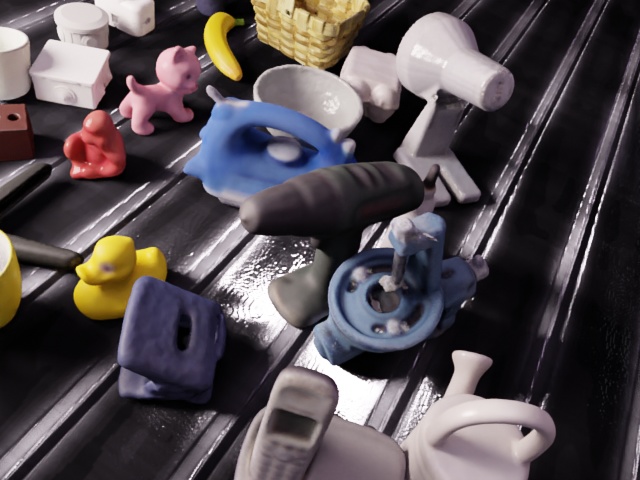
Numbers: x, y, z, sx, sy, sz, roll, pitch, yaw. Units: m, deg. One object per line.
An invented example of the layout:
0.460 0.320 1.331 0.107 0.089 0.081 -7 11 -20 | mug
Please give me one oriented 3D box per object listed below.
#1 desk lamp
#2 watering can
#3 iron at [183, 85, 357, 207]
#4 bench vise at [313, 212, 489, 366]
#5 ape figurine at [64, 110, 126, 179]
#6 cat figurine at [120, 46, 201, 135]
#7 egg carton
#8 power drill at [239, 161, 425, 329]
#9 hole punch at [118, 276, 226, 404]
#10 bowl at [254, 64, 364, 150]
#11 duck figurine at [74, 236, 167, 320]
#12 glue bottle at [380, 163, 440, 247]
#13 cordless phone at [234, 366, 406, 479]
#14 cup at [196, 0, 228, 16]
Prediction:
0.189 -0.193 0.839 0.118 0.213 0.203 -11 54 -24 | desk lamp
0.130 0.182 0.509 0.101 0.194 0.172 -3 51 -18 | watering can
-0.040 -0.116 0.755 0.258 0.141 0.118 13 48 -5 | iron
0.097 0.032 0.612 0.121 0.220 0.208 41 52 20 | bench vise
-0.281 -0.124 0.727 0.077 0.092 0.076 30 49 11 | ape figurine
-0.220 -0.227 0.816 0.128 0.118 0.067 -30 63 -34 | cat figurine
0.086 -0.268 0.972 0.107 0.069 0.150 14 48 -4 | egg carton
0.006 0.002 0.620 0.230 0.208 0.075 -24 60 -31 | power drill
-0.145 0.098 0.573 0.101 0.091 0.108 7 48 -10 | hole punch
-0.022 -0.189 0.869 0.167 0.075 0.167 8 48 -9 | bowl
-0.215 0.029 0.617 0.105 0.086 0.077 -30 63 -34 | duck figurine
0.114 -0.027 0.700 0.037 0.173 0.078 32 49 13 | glue bottle
0.009 0.179 0.483 0.147 0.185 0.094 15 48 -3 | cordless phone
-0.182 -0.453 1.040 0.117 0.095 0.092 26 48 7 | cup
